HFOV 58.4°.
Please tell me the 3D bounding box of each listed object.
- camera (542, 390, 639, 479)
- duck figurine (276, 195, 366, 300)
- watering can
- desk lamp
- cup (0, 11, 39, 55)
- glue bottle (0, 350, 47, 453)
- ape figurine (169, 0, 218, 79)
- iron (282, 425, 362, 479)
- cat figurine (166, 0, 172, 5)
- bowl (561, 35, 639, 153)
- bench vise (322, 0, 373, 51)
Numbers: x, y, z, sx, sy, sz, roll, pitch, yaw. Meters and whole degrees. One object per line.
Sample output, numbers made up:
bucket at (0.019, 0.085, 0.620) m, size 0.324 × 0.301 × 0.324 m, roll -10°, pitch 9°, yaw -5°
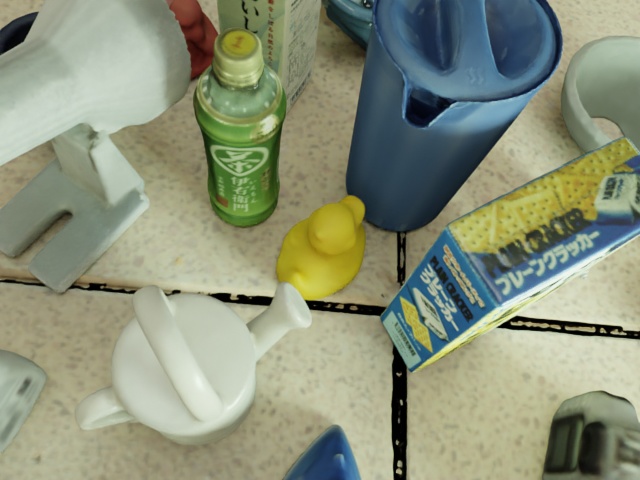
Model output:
camera at (0.262, 0.208, 0.458) m, size 0.137 × 0.101 × 0.143 m, roll 19°, pitch 66°, yaw 2°
duck figurine at (0.005, 0.002, 0.524) m, size 0.077 × 0.086 × 0.105 m, roll 39°, pitch 68°, yaw 10°
watering can at (-0.091, 0.085, 0.418) m, size 0.101 × 0.194 × 0.173 m, roll 38°, pitch 68°, yaw 10°
desk lamp at (-0.202, -0.086, 0.468) m, size 0.118 × 0.213 × 0.203 m, roll 33°, pitch 67°, yaw 8°
cup at (-0.253, -0.143, 0.551) m, size 0.092 × 0.095 × 0.117 m, roll -4°, pitch 67°, yaw -8°
glue bottle at (-0.251, 0.106, 0.402) m, size 0.037 × 0.173 × 0.078 m, roll 23°, pitch 66°, yaw 4°
ape figurine at (-0.139, -0.214, 0.596) m, size 0.078 × 0.092 × 0.076 m, roll 15°, pitch 66°, yaw 0°
iron at (-0.008, 0.250, 0.386) m, size 0.118 × 0.141 × 0.258 m, roll 13°, pitch 66°, yaw -1°
cat figurine at (-0.187, -0.345, 0.632) m, size 0.127 × 0.118 × 0.067 m, roll 41°, pitch 69°, yaw 11°
bowl at (0.334, -0.137, 0.628) m, size 0.167 × 0.075 × 0.167 m, roll 3°, pitch 67°, yaw -6°
bench vise at (0.015, -0.299, 0.581) m, size 0.207 × 0.220 × 0.121 m, roll 17°, pitch 66°, yaw 1°
